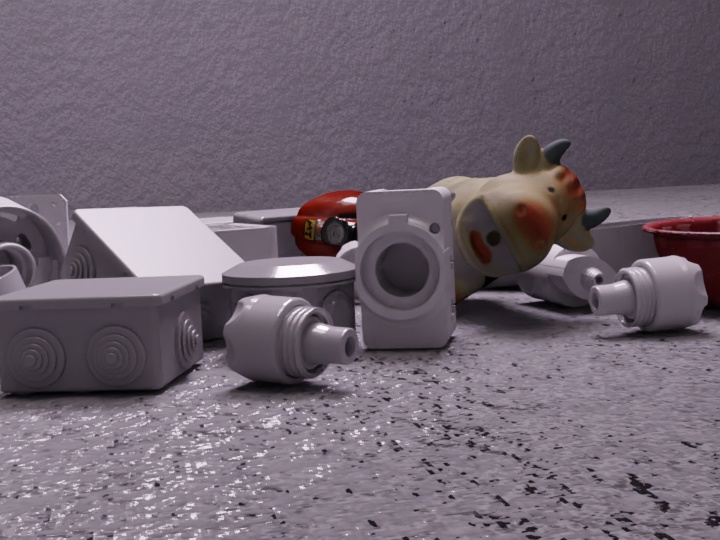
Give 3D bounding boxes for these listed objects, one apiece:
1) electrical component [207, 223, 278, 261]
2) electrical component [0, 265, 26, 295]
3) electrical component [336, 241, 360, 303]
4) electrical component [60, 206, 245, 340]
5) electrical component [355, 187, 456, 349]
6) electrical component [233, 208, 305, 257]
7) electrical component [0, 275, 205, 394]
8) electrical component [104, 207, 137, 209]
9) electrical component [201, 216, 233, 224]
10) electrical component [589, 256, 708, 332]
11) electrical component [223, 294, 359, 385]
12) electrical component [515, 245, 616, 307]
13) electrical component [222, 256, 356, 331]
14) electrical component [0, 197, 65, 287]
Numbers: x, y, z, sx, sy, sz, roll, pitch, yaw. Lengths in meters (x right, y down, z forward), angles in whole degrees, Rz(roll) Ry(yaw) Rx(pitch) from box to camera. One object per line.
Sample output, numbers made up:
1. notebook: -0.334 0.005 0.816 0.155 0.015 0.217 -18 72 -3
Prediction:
1. electrical component: -0.123 -0.008 0.928 0.078 0.057 0.113 -6 6 -28
2. electrical component: -0.235 0.036 0.625 0.099 0.064 0.099 -14 12 3
3. electrical component: 0.000 0.000 0.854 0.043 0.043 0.081 -3 6 -1
4. electrical component: -0.126 0.004 0.669 0.100 0.048 0.100 -6 38 -48
5. electrical component: 0.027 -0.002 0.624 0.050 0.089 0.056 -2 6 11
6. electrical component: -0.072 -0.027 1.040 0.096 0.061 0.061 -7 12 -36
7. electrical component: -0.133 0.032 0.561 0.100 0.048 0.100 -2 6 7
8. electrical component: -0.208 -0.011 0.923 0.042 0.081 0.063 -4 34 1
9. electrical component: -0.155 -0.022 1.089 0.109 0.056 0.109 -6 7 -30
10. electrical component: 0.165 0.015 0.625 0.062 0.043 0.043 -6 6 -11
11. electrical component: -0.031 0.035 0.522 0.062 0.043 0.043 3 8 30
12. electrical component: 0.146 0.003 0.749 0.043 0.043 0.081 -5 6 -18
13. electrical component: -0.040 0.020 0.630 0.080 0.051 0.080 -3 6 0
14. electrical component: -0.257 -0.002 0.747 0.099 0.099 0.064 -8 14 -42
